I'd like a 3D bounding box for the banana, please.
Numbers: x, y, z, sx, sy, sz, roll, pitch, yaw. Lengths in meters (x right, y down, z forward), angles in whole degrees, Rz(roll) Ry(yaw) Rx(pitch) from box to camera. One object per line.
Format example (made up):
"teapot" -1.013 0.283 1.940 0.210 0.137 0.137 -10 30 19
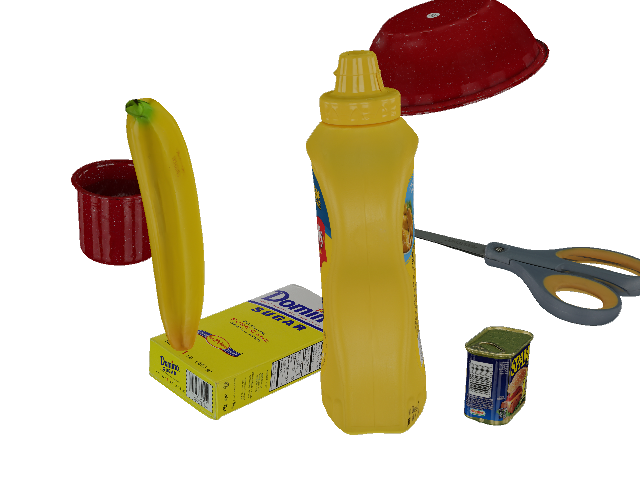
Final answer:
"banana" -0.107 -0.019 0.730 0.037 0.198 0.069 2 33 15

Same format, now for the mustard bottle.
"mustard bottle" 0.024 -0.002 0.559 0.058 0.192 0.096 -2 18 4

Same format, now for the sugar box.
"sugar box" -0.057 0.095 0.963 0.093 0.048 0.175 28 36 37

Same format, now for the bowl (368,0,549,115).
"bowl" 0.100 -0.159 0.869 0.162 0.055 0.162 -15 24 7

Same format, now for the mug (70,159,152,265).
"mug" -0.206 -0.033 1.096 0.093 0.081 0.117 1 28 -6

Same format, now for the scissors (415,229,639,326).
"scissors" 0.130 0.021 0.752 0.202 0.016 0.096 7 30 16

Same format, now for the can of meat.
"can of meat" 0.199 0.151 1.197 0.058 0.084 0.101 8 14 26
